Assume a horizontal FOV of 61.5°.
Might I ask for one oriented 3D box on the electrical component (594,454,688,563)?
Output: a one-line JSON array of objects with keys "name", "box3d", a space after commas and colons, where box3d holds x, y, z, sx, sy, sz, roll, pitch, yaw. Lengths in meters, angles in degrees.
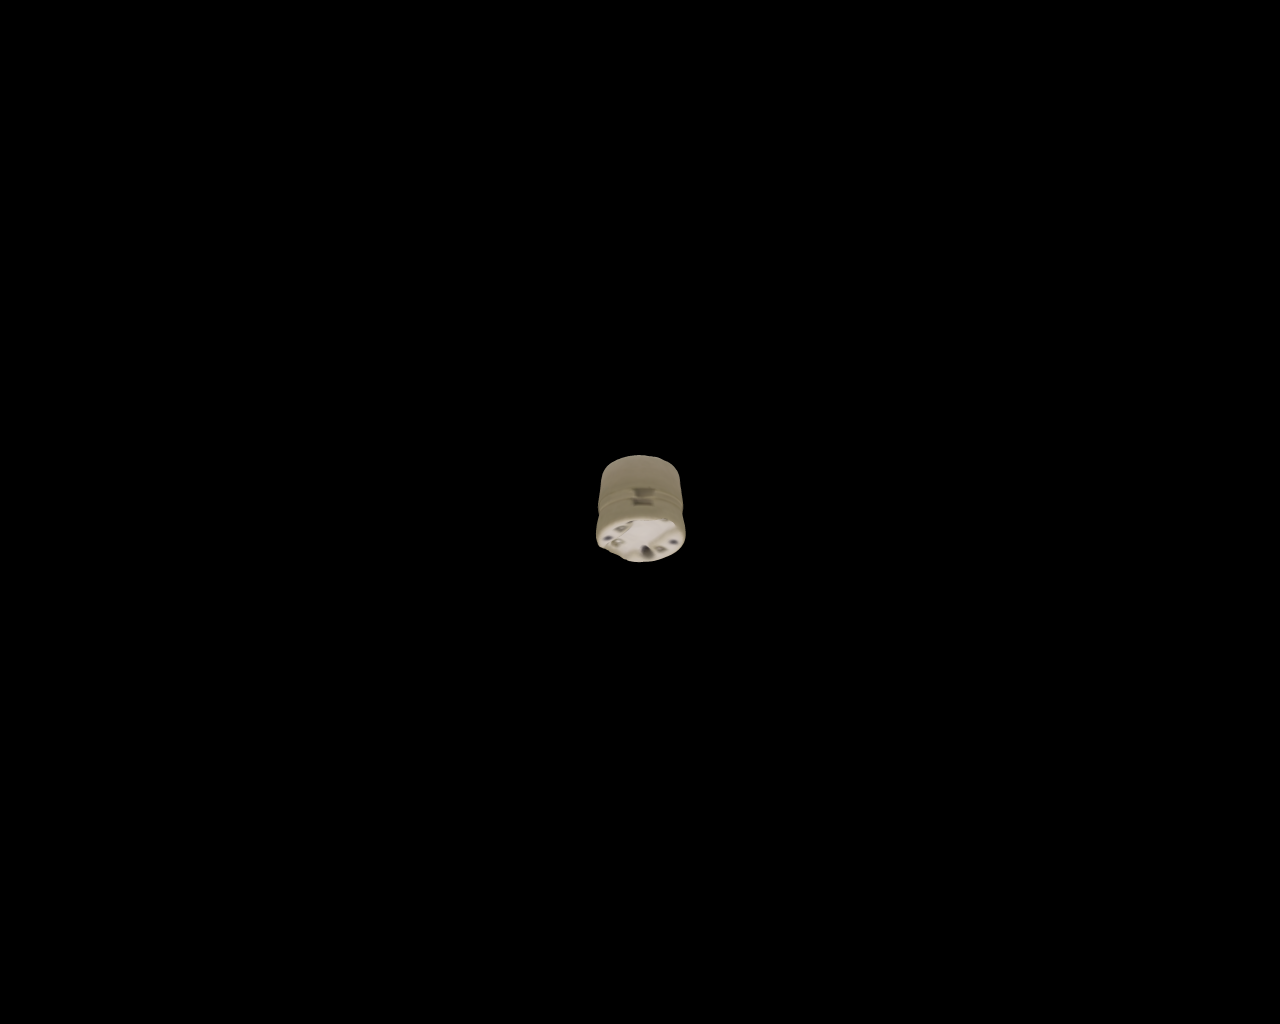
[{"name": "electrical component", "box3d": [0.001, -0.003, 0.650, 0.055, 0.047, 0.055, 0, -31, 0]}]
